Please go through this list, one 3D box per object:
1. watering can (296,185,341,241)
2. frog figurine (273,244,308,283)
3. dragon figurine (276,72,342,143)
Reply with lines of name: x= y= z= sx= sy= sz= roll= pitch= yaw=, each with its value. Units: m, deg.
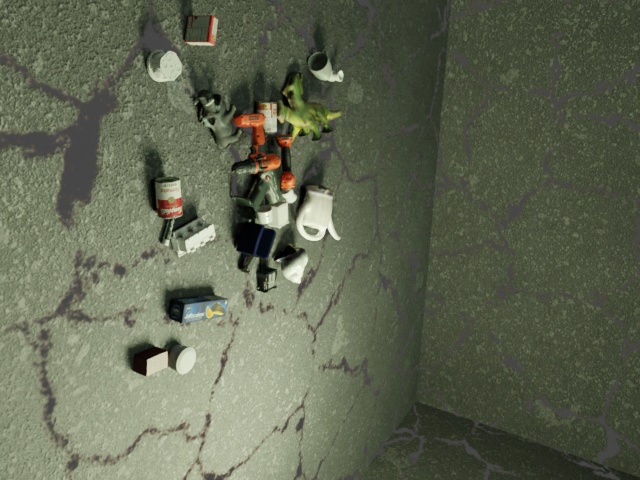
watering can: x=0.006 y=-0.106 z=2.106 sx=0.346 sy=0.104 sz=0.225 roll=10 pitch=89 yaw=-60
frog figurine: x=-0.094 y=0.107 z=1.985 sx=0.140 sy=0.122 sz=0.156 roll=-70 pitch=143 yaw=-56
dragon figurine: x=-0.049 y=-0.502 z=1.906 sx=0.418 sy=0.122 sz=0.238 roll=-48 pitch=129 yaw=-46
